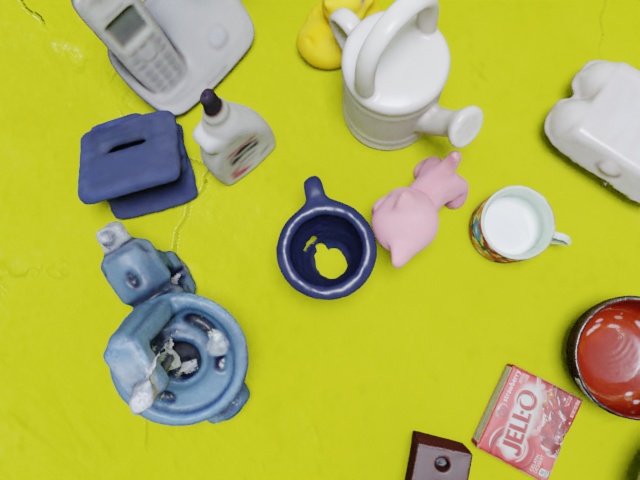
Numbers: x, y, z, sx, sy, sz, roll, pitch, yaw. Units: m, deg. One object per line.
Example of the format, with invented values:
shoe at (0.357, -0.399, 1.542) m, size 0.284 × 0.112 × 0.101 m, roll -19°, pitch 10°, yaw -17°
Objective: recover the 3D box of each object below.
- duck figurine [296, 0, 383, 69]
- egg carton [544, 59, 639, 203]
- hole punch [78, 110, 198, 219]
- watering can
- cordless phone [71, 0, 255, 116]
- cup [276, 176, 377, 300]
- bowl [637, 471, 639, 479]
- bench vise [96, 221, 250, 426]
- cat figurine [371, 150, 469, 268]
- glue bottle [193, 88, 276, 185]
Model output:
duck figurine at (0.020, -0.234, 0.599) m, size 0.104 × 0.086 × 0.077 m, roll -36°, pitch 81°, yaw -2°
egg carton at (0.306, -0.106, 0.573) m, size 0.150 × 0.069 × 0.107 m, roll 35°, pitch 85°, yaw 7°
hole punch at (-0.192, -0.083, 0.587) m, size 0.108 × 0.091 × 0.101 m, roll -16°, pitch 81°, yaw 1°
watering can at (0.076, -0.156, 0.530) m, size 0.172 × 0.194 × 0.101 m, roll 24°, pitch 84°, yaw 6°
cordless phone at (-0.148, -0.216, 0.555) m, size 0.094 × 0.185 × 0.147 m, roll 41°, pitch 86°, yaw 8°
cup at (0.005, 0.002, 0.562) m, size 0.091 × 0.095 × 0.118 m, roll -13°, pitch 81°, yaw 2°
bowl at (0.360, 0.239, 0.519) m, size 0.167 × 0.075 × 0.167 m, roll 0°, pitch 82°, yaw 3°
bench vise at (-0.154, 0.081, 0.496) m, size 0.207 × 0.220 × 0.121 m, roll 40°, pitch 86°, yaw 8°
cat figurine at (0.094, -0.033, 0.550) m, size 0.067 × 0.118 × 0.128 m, roll 39°, pitch 86°, yaw 8°
glue bottle at (-0.087, -0.103, 0.542) m, size 0.037 × 0.173 × 0.078 m, roll 44°, pitch 87°, yaw 8°
